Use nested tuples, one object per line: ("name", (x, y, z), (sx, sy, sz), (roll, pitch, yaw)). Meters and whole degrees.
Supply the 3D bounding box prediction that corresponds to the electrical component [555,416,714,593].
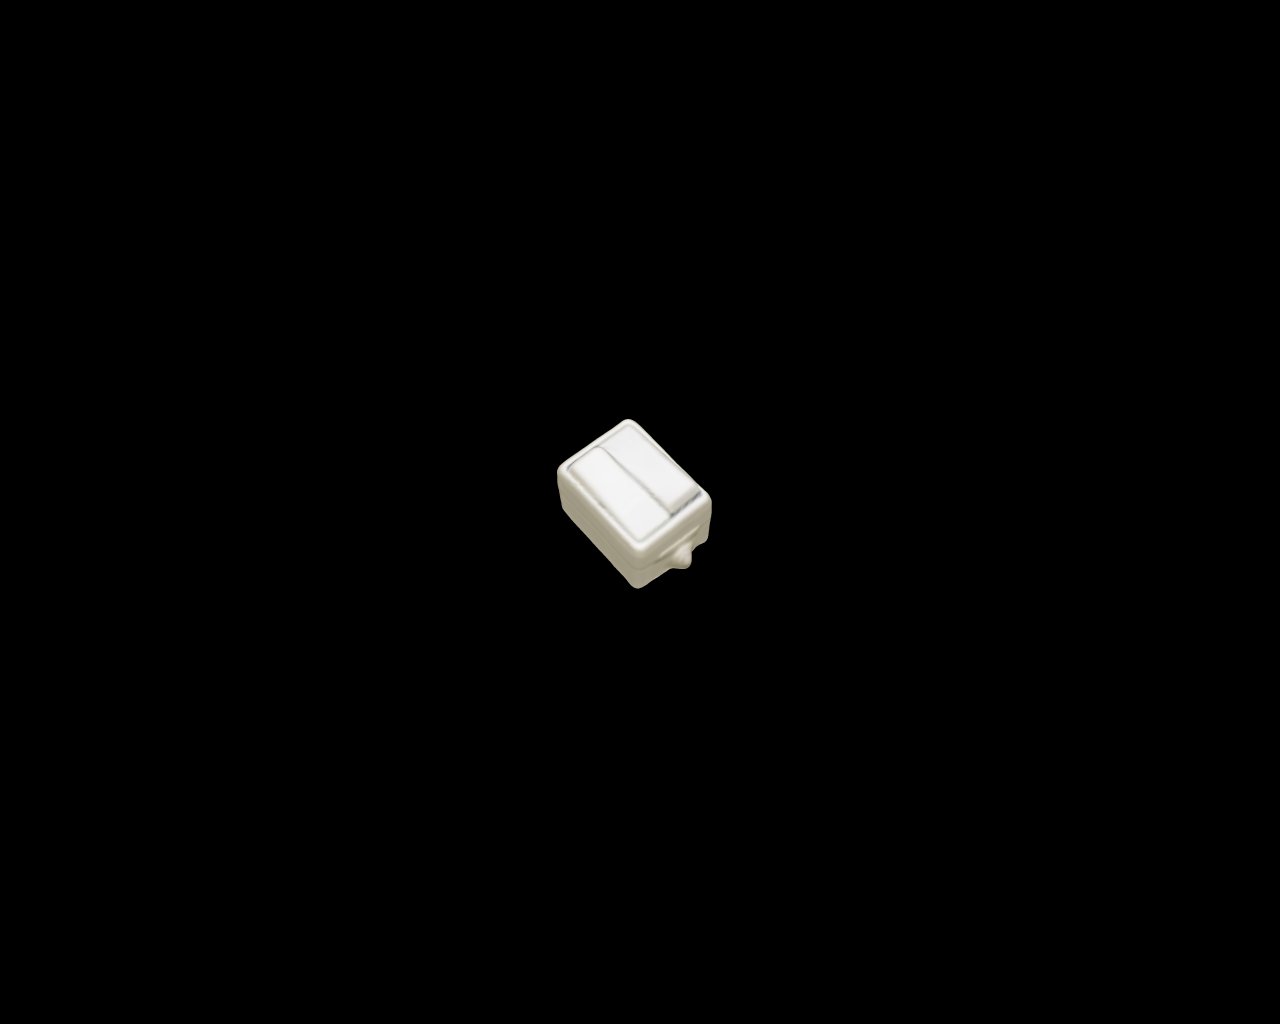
("electrical component", (0.001, -0.003, 0.650), (0.062, 0.096, 0.061), (-36, -24, -18))
